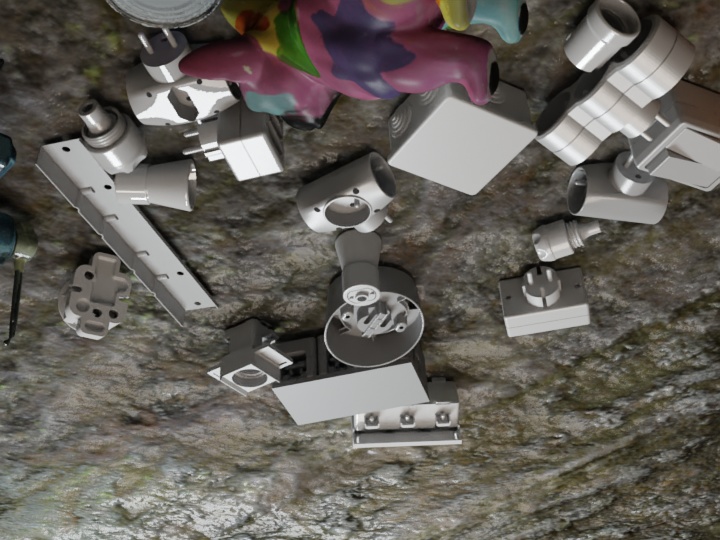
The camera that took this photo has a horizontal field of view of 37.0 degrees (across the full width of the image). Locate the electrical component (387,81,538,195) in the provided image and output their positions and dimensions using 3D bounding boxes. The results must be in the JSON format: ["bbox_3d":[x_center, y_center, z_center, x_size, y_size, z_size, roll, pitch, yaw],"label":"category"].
[{"bbox_3d":[0.080,-0.115,0.864,0.100,0.048,0.099,17,139,-27],"label":"electrical component"}]

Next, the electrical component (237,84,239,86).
[{"bbox_3d":[-0.053,-0.163,0.790,0.081,0.043,0.043,-24,139,25],"label":"electrical component"}]

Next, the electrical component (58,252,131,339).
[{"bbox_3d":[-0.252,0.028,1.016,0.058,0.078,0.057,14,161,-24],"label":"electrical component"}]

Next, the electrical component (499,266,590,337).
[{"bbox_3d":[0.181,0.022,1.064,0.083,0.047,0.075,-10,143,9],"label":"electrical component"}]

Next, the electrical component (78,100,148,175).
[{"bbox_3d":[-0.200,-0.108,0.853,0.043,0.043,0.062,-14,142,14],"label":"electrical component"}]

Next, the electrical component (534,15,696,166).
[{"bbox_3d":[0.208,-0.128,0.838,0.074,0.052,0.138,34,133,-15],"label":"electrical component"}]

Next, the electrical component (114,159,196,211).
[{"bbox_3d":[-0.174,-0.072,0.908,0.065,0.044,0.044,1,144,1],"label":"electrical component"}]

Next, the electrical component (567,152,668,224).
[{"bbox_3d":[0.232,-0.076,0.937,0.077,0.043,0.079,6,143,-13],"label":"electrical component"}]

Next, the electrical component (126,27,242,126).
[{"bbox_3d":[-0.138,-0.150,0.801,0.077,0.043,0.079,-12,143,11],"label":"electrical component"}]

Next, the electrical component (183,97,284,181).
[{"bbox_3d":[-0.103,-0.107,0.844,0.077,0.065,0.047,-12,144,11],"label":"electrical component"}]

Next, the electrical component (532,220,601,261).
[{"bbox_3d":[0.194,-0.031,1.003,0.061,0.035,0.035,-19,142,16],"label":"electrical component"}]

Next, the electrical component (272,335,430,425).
[{"bbox_3d":[-0.010,0.107,1.152,0.150,0.061,0.089,-12,144,11],"label":"electrical component"}]

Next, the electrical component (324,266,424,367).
[{"bbox_3d":[0.013,0.044,1.065,0.099,0.064,0.099,-3,144,-2],"label":"electrical component"}]

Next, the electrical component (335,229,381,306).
[{"bbox_3d":[0.000,0.000,1.002,0.044,0.065,0.044,-3,145,-2],"label":"electrical component"}]

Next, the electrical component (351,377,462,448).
[{"bbox_3d":[0.051,0.163,1.232,0.121,0.078,0.063,-2,122,-3],"label":"electrical component"}]

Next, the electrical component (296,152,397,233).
[{"bbox_3d":[-0.002,-0.058,0.939,0.077,0.044,0.079,-24,139,25],"label":"electrical component"}]

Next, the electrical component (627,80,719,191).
[{"bbox_3d":[0.277,-0.106,0.884,0.096,0.061,0.061,14,141,-23],"label":"electrical component"}]

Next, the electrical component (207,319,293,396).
[{"bbox_3d":[-0.114,0.089,1.116,0.081,0.063,0.042,-24,138,25],"label":"electrical component"}]

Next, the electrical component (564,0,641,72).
[{"bbox_3d":[0.179,-0.175,0.800,0.040,0.040,0.046,13,147,-22],"label":"electrical component"}]
